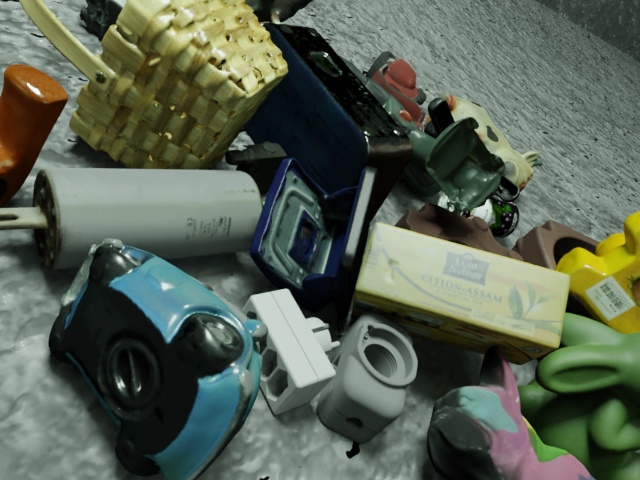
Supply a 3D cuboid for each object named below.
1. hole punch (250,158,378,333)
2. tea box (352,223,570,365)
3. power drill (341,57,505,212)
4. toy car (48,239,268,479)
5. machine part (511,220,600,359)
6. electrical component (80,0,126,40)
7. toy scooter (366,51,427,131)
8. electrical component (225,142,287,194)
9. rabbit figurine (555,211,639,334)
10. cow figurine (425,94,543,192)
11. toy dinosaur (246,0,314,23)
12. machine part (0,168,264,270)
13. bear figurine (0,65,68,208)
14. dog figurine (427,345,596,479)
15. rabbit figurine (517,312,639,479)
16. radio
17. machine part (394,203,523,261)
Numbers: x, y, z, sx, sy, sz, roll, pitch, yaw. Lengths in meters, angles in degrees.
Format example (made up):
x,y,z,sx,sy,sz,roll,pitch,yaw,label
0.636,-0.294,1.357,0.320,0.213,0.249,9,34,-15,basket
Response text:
x,y,z,sx,sy,sz,roll,pitch,yaw,label
-0.001,-0.001,0.486,0.092,0.115,0.142,8,59,9,hole punch
0.119,0.051,0.483,0.170,0.098,0.068,15,70,6,tea box
0.106,-0.121,0.640,0.231,0.086,0.207,43,-4,-33,power drill
-0.098,0.073,0.365,0.162,0.109,0.103,38,15,23,toy car
0.328,0.086,0.659,0.201,0.087,0.201,22,41,-14,machine part
-0.206,-0.268,0.669,0.115,0.058,0.134,42,38,6,electrical component
0.118,-0.220,0.838,0.135,0.075,0.184,38,42,5,toy scooter
-0.064,-0.075,0.561,0.094,0.063,0.021,-12,57,-43,electrical component
0.344,0.040,0.564,0.162,0.122,0.173,43,21,7,rabbit figurine
0.267,-0.145,0.863,0.127,0.085,0.195,0,48,-28,cow figurine
-0.186,-0.402,0.786,0.405,0.131,0.192,27,38,1,toy dinosaur
-0.136,-0.020,0.442,0.243,0.079,0.079,-4,52,-39,machine part
-0.300,-0.104,0.376,0.196,0.132,0.120,43,35,1,bear figurine
0.182,0.196,0.424,0.191,0.108,0.219,7,43,-30,dog figurine
0.270,0.132,0.498,0.159,0.170,0.121,35,38,-1,rabbit figurine
-0.006,-0.131,0.607,0.073,0.131,0.230,-14,58,-41,radio
0.157,0.035,0.614,0.179,0.056,0.179,18,42,-17,machine part
